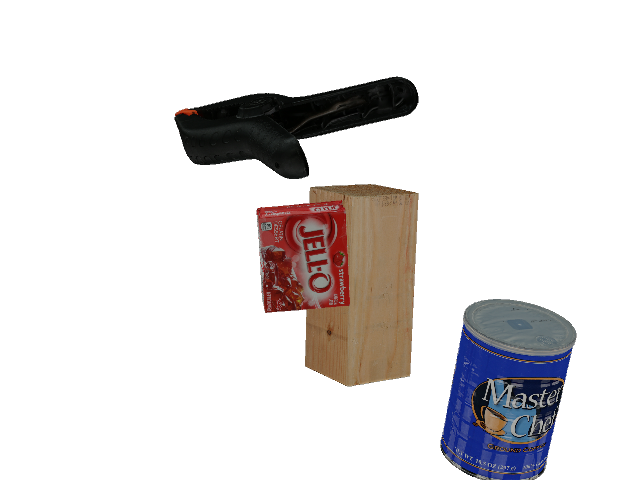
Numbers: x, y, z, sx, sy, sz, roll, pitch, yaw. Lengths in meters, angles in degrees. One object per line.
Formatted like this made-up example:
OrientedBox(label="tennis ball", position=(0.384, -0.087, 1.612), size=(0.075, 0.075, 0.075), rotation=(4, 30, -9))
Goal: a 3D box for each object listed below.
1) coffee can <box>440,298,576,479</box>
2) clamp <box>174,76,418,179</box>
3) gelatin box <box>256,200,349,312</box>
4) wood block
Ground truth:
OrientedBox(label="coffee can", position=(0.173, 0.139, 0.995), size=(0.103, 0.140, 0.103), rotation=(6, 21, -3))
OrientedBox(label="clamp", position=(-0.036, -0.067, 0.668), size=(0.172, 0.039, 0.120), rotation=(-3, 18, 37))
OrientedBox(label="gelatin box", position=(-0.014, 0.014, 0.891), size=(0.073, 0.089, 0.030), rotation=(-5, 23, -5))
OrientedBox(label="wood block", position=(0.044, 0.045, 1.184), size=(0.090, 0.206, 0.091), rotation=(-5, 12, -34))
